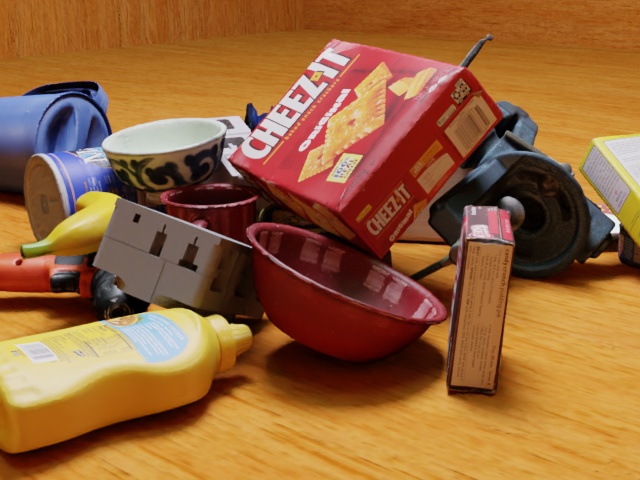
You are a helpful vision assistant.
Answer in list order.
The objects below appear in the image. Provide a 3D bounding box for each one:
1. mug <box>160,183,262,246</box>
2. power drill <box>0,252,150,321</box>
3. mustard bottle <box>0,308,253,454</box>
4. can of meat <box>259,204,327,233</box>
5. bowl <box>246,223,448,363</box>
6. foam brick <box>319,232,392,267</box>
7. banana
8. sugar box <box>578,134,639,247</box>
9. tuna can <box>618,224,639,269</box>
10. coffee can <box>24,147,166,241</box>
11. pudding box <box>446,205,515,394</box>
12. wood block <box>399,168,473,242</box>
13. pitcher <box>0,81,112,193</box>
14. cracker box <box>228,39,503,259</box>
[{"bbox_3d":[-0.100,0.000,0.971,0.093,0.081,0.117,0,16,4],"label":"mug"},{"bbox_3d":[-0.233,0.038,0.896,0.187,0.057,0.184,0,12,-7],"label":"power drill"},{"bbox_3d":[-0.130,0.085,0.714,0.191,0.058,0.096,-12,21,-33],"label":"mustard bottle"},{"bbox_3d":[-0.007,0.001,1.009,0.102,0.057,0.084,-3,18,-3],"label":"can of meat"},{"bbox_3d":[0.011,0.045,0.794,0.162,0.055,0.162,22,13,-5],"label":"bowl"},{"bbox_3d":[0.029,0.025,0.928,0.053,0.051,0.078,-4,16,-9],"label":"foam brick"},{"bbox_3d":[-0.201,-0.019,0.932,0.069,0.037,0.198,4,11,1],"label":"banana"},{"bbox_3d":[0.319,-0.024,0.960,0.093,0.048,0.176,-7,49,-22],"label":"sugar box"},{"bbox_3d":[0.329,0.004,1.020,0.086,0.034,0.086,-1,16,0],"label":"tuna can"},{"bbox_3d":[-0.221,-0.047,1.108,0.140,0.103,0.103,-12,19,-34],"label":"coffee can"},{"bbox_3d":[0.113,0.040,0.757,0.039,0.113,0.090,5,16,7],"label":"pudding box"},{"bbox_3d":[0.060,-0.054,1.139,0.206,0.091,0.090,3,15,14],"label":"wood block"},{"bbox_3d":[-0.387,-0.130,1.359,0.243,0.145,0.149,6,10,32],"label":"pitcher"},{"bbox_3d":[0.031,-0.090,0.945,0.164,0.072,0.214,-49,34,-8],"label":"cracker box"}]
